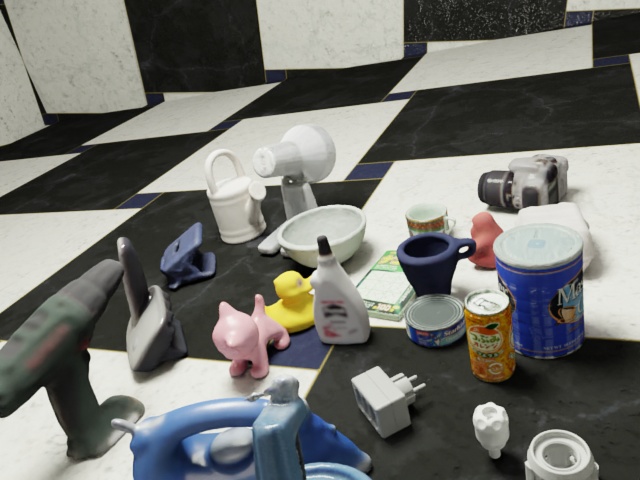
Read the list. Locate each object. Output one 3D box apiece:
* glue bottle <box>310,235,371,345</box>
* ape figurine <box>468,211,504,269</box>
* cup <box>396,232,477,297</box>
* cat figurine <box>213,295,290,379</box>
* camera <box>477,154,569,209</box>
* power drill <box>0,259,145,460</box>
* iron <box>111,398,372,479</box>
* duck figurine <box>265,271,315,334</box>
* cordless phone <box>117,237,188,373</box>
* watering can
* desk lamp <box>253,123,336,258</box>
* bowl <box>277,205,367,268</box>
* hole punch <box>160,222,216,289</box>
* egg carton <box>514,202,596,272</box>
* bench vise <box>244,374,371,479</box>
[{"bbox_3d":[0.019,0.069,0.803,0.078,0.173,0.037,-6,28,17],"label":"glue bottle"},{"bbox_3d":[0.265,-0.004,0.915,0.078,0.092,0.076,-25,28,-21],"label":"ape figurine"},{"bbox_3d":[0.179,0.045,0.859,0.117,0.095,0.091,-13,27,4],"label":"cup"},{"bbox_3d":[-0.105,0.130,0.809,0.067,0.118,0.128,-1,30,26],"label":"cat figurine"},{"bbox_3d":[0.371,-0.109,1.057,0.136,0.101,0.143,9,35,38],"label":"camera"},{"bbox_3d":[-0.311,0.165,0.742,0.075,0.209,0.230,3,31,31],"label":"power drill"},{"bbox_3d":[-0.083,0.216,0.603,0.258,0.142,0.118,-14,26,1],"label":"iron"},{"bbox_3d":[-0.047,0.091,0.892,0.104,0.086,0.077,-18,27,-8],"label":"duck figurine"},{"bbox_3d":[-0.281,0.097,0.886,0.094,0.185,0.147,-23,28,-16],"label":"cordless phone"},{"bbox_3d":[-0.179,-0.098,1.206,0.172,0.194,0.101,-3,29,23],"label":"watering can"},{"bbox_3d":[-0.050,-0.106,1.134,0.117,0.214,0.204,4,32,33],"label":"desk lamp"},{"bbox_3d":[0.010,0.004,1.047,0.167,0.075,0.167,-11,27,6],"label":"bowl"},{"bbox_3d":[-0.263,0.028,1.116,0.101,0.091,0.108,-16,27,-4],"label":"hole punch"},{"bbox_3d":[0.362,-0.003,0.889,0.107,0.069,0.150,-7,27,15],"label":"egg carton"},{"bbox_3d":[-0.011,0.231,0.450,0.121,0.220,0.207,-12,27,5],"label":"bench vise"}]
